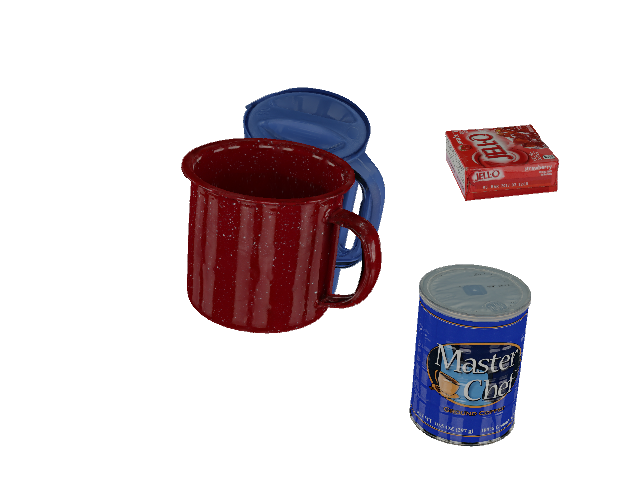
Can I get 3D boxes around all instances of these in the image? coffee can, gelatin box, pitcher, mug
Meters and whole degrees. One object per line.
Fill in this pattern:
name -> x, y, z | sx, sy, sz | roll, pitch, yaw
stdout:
coffee can -> 0.140, 0.107, 1.009 | 0.103, 0.140, 0.103 | 2, 25, -1
gelatin box -> 0.143, -0.064, 0.852 | 0.073, 0.030, 0.089 | -5, 25, -2
pitcher -> -0.016, -0.031, 1.175 | 0.145, 0.243, 0.149 | 1, 42, -6
mug -> -0.020, 0.001, 0.579 | 0.117, 0.081, 0.093 | 17, 27, 23
